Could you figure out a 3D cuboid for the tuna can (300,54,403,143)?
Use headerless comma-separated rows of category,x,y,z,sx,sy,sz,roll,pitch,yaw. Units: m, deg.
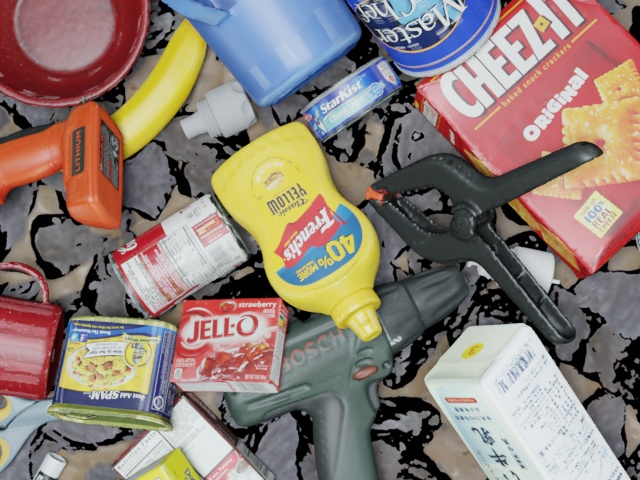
tuna can,0.027,-0.119,0.898,0.086,0.086,0.034,-34,93,-1

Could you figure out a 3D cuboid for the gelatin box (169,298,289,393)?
gelatin box,-0.074,0.086,0.872,0.089,0.030,0.073,-1,63,18

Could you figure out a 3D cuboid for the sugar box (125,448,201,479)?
sugar box,-0.165,0.257,0.891,0.176,0.048,0.093,-32,92,20

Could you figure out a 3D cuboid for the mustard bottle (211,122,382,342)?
mustard bottle,-0.006,0.001,0.881,0.096,0.058,0.192,-32,70,-1

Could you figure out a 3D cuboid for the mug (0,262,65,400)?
mug,-0.259,0.076,0.891,0.081,0.093,0.117,10,90,-7

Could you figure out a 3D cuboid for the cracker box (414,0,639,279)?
cracker box,0.210,-0.100,0.899,0.164,0.072,0.214,-42,83,-1

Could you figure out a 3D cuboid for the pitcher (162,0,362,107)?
pitcher,-0.081,-0.230,0.868,0.149,0.145,0.243,-37,95,-7

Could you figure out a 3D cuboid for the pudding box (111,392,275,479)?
pudding box,-0.109,0.200,0.921,0.090,0.039,0.113,-45,89,1

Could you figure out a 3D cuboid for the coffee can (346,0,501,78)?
coffee can,0.068,-0.214,0.854,0.103,0.103,0.140,-47,129,-1

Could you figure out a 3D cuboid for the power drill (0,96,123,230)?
power drill,-0.254,-0.032,0.858,0.188,0.057,0.184,-10,63,11

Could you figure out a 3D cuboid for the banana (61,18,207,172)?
banana,-0.163,-0.115,0.917,0.198,0.037,0.069,-36,91,-1

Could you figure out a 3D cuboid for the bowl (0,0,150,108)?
bowl,-0.222,-0.190,0.906,0.162,0.055,0.162,0,90,-2

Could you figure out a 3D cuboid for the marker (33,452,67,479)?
marker,-0.258,0.241,0.925,0.020,0.020,0.121,30,90,-2

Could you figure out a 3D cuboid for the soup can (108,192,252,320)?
soup can,-0.118,0.014,0.904,0.102,0.068,0.068,-32,91,-2

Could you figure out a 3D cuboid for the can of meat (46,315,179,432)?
can of meat,-0.169,0.111,0.892,0.102,0.057,0.084,3,71,12

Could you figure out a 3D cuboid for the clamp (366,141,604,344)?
clamp,0.131,-0.026,0.868,0.210,0.036,0.165,26,118,32

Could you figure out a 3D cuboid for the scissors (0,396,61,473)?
scissors,-0.237,0.166,0.928,0.201,0.016,0.096,5,92,-2
